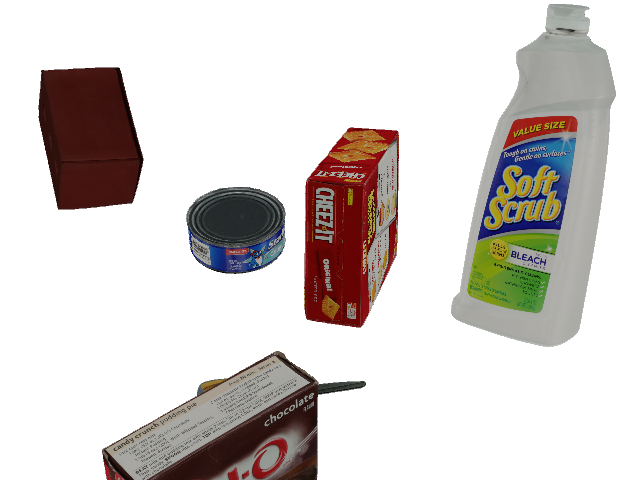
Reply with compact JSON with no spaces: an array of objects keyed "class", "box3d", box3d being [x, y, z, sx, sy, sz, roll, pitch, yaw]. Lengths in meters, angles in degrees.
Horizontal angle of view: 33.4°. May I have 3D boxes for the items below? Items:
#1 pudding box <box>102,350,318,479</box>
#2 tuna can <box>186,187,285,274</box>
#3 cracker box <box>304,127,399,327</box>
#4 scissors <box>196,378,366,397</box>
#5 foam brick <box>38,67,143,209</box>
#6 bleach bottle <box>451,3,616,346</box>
[{"class":"pudding box","box3d":[-0.053,0.121,0.550,0.113,0.090,0.039,-29,47,-33]},{"class":"tuna can","box3d":[-0.073,-0.009,0.931,0.086,0.034,0.086,0,38,0]},{"class":"cracker box","box3d":[0.037,-0.022,1.204,0.072,0.164,0.213,5,22,13]},{"class":"scissors","box3d":[-0.036,0.180,1.189,0.201,0.016,0.096,4,24,-13]},{"class":"foam brick","box3d":[-0.151,-0.066,0.694,0.051,0.078,0.053,-7,-31,-22]},{"class":"bleach bottle","box3d":[0.164,-0.052,0.810,0.103,0.251,0.067,16,21,34]}]
